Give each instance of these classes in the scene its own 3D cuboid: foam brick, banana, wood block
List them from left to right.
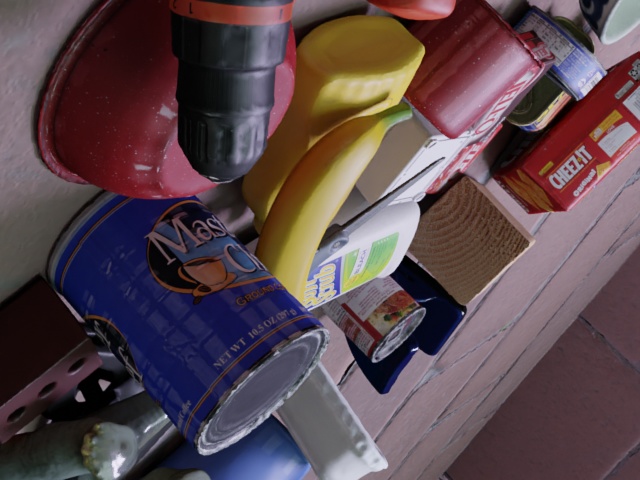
[{"bbox_3d":[-0.176,0.071,0.629,0.078,0.051,0.053,-40,162,-18],"label":"foam brick"},{"bbox_3d":[-0.007,-0.001,0.671,0.069,0.037,0.198,9,121,-35],"label":"banana"},{"bbox_3d":[0.156,0.000,1.093,0.090,0.091,0.206,-45,172,10],"label":"wood block"}]

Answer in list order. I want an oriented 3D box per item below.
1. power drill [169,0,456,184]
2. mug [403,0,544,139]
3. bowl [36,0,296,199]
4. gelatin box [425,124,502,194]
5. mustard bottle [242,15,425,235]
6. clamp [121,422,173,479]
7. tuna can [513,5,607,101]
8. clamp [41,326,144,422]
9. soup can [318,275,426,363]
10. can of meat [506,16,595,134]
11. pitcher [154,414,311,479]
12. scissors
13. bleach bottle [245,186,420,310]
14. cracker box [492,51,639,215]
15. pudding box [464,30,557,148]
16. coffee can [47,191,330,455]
[{"bbox_3d":[0.003,-0.130,0.493,0.187,0.057,0.184,-27,131,-52],"label":"power drill"},{"bbox_3d":[0.093,-0.129,0.751,0.081,0.093,0.117,-44,-161,12],"label":"mug"},{"bbox_3d":[-0.065,-0.074,0.553,0.162,0.055,0.162,-39,161,-17],"label":"bowl"},{"bbox_3d":[0.123,-0.083,0.987,0.089,0.030,0.073,-50,162,18],"label":"gelatin box"},{"bbox_3d":[-0.004,-0.058,0.717,0.096,0.058,0.192,-27,155,-41],"label":"mustard bottle"},{"bbox_3d":[-0.127,0.139,0.910,0.164,0.036,0.210,-30,154,-36],"label":"clamp"},{"bbox_3d":[0.200,-0.158,0.906,0.034,0.086,0.086,-47,162,11],"label":"tuna can"},{"bbox_3d":[-0.170,0.116,0.763,0.120,0.039,0.171,-41,154,-13],"label":"clamp"},{"bbox_3d":[0.037,0.053,0.977,0.068,0.102,0.068,-40,161,-17],"label":"soup can"},{"bbox_3d":[0.209,-0.149,0.994,0.102,0.057,0.083,-48,165,11],"label":"can of meat"},{"bbox_3d":[-0.121,0.275,1.058,0.242,0.149,0.145,-44,161,-14],"label":"pitcher"},{"bbox_3d":[-0.005,0.001,0.725,0.202,0.016,0.096,-43,155,13],"label":"scissors"},{"bbox_3d":[-0.032,0.030,0.845,0.250,0.068,0.103,-29,155,-37],"label":"bleach bottle"},{"bbox_3d":[0.270,-0.107,1.113,0.164,0.072,0.213,-45,-179,2],"label":"cracker box"},{"bbox_3d":[0.127,-0.116,0.871,0.089,0.039,0.114,-21,162,-36],"label":"pudding box"},{"bbox_3d":[-0.078,0.041,0.633,0.102,0.140,0.103,-40,161,-17],"label":"coffee can"}]
